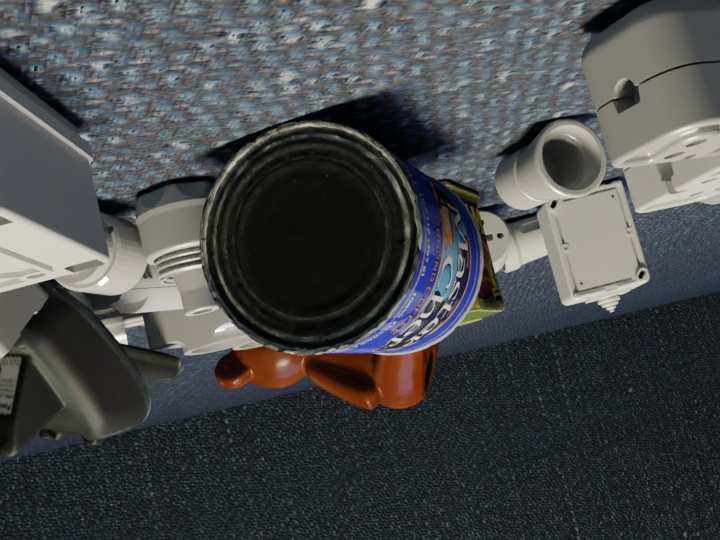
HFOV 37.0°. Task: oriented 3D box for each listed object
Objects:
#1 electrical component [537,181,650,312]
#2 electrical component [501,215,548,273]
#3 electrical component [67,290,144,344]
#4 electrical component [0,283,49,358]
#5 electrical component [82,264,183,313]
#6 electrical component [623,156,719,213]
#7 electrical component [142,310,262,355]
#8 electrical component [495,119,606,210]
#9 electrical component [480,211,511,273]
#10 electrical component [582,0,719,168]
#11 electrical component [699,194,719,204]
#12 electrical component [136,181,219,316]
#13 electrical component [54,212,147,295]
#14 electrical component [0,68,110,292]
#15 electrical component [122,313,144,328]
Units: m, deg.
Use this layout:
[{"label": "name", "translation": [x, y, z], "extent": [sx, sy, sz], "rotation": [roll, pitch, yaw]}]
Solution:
[{"label": "electrical component", "translation": [0.181, -0.013, 0.837], "extent": [0.062, 0.096, 0.061], "rotation": [-14, 172, -1]}, {"label": "electrical component", "translation": [0.135, -0.024, 0.889], "extent": [0.046, 0.040, 0.040], "rotation": [-19, 172, -3]}, {"label": "electrical component", "translation": [-0.182, 0.040, 0.741], "extent": [0.076, 0.047, 0.083], "rotation": [-12, 171, -13]}, {"label": "electrical component", "translation": [-0.201, 0.020, 0.475], "extent": [0.121, 0.063, 0.078], "rotation": [-20, -150, 33]}, {"label": "electrical component", "translation": [-0.123, 0.002, 0.602], "extent": [0.043, 0.043, 0.081], "rotation": [-21, 170, 36]}, {"label": "electrical component", "translation": [0.177, -0.073, 0.563], "extent": [0.054, 0.059, 0.095], "rotation": [-12, 171, -18]}, {"label": "electrical component", "translation": [-0.068, 0.018, 0.738], "extent": [0.089, 0.061, 0.150], "rotation": [-19, 170, 30]}, {"label": "electrical component", "translation": [0.105, -0.057, 0.615], "extent": [0.044, 0.044, 0.065], "rotation": [-11, 176, -20]}, {"label": "electrical component", "translation": [0.092, -0.020, 0.820], "extent": [0.045, 0.045, 0.055], "rotation": [-15, 171, 3]}, {"label": "electrical component", "translation": [0.143, -0.082, 0.444], "extent": [0.095, 0.059, 0.054], "rotation": [-10, 170, -30]}, {"label": "electrical component", "translation": [0.261, -0.068, 0.799], "extent": [0.040, 0.040, 0.078], "rotation": [-14, 172, -4]}, {"label": "electrical component", "translation": [-0.084, -0.009, 0.527], "extent": [0.043, 0.062, 0.043], "rotation": [-14, 172, -2]}, {"label": "electrical component", "translation": [-0.133, -0.010, 0.517], "extent": [0.040, 0.040, 0.078], "rotation": [-16, 171, 12]}, {"label": "electrical component", "translation": [-0.153, -0.021, 0.355], "extent": [0.109, 0.056, 0.108], "rotation": [-15, 172, 2]}, {"label": "electrical component", "translation": [-0.144, 0.031, 0.791], "extent": [0.061, 0.035, 0.035], "rotation": [-11, 171, -4]}]
